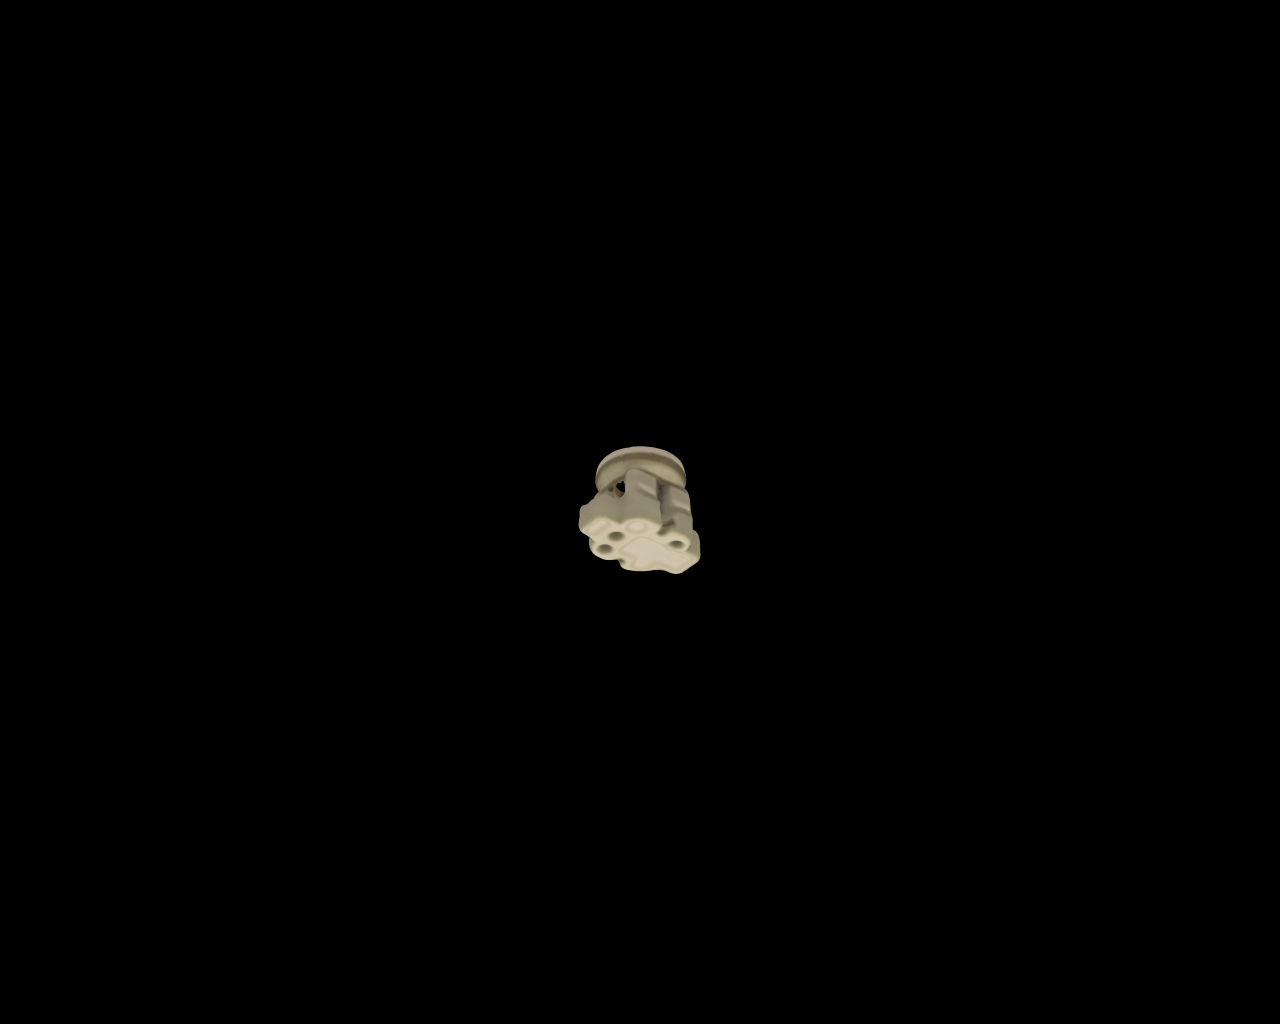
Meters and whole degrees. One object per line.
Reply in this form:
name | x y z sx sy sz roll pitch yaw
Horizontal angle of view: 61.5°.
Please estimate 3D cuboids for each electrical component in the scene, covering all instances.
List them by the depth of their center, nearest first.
electrical component | 0.001 -0.003 0.650 0.078 0.057 0.058 24 -41 -31
